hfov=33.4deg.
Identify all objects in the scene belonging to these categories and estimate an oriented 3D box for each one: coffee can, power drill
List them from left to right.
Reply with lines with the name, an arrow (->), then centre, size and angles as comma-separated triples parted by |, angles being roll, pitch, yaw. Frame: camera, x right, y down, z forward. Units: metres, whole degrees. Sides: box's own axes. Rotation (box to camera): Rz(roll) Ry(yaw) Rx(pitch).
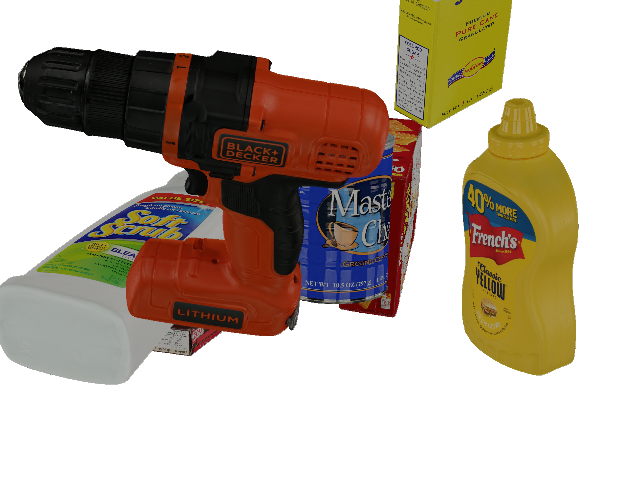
power drill -> -0.068, -0.024, 0.585 | 0.184, 0.057, 0.188 | 9, -37, -4
coffee can -> 0.012, -0.025, 0.954 | 0.103, 0.140, 0.103 | 1, 15, -1

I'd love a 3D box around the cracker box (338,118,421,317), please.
cracker box -> 0.070, -0.034, 1.221 | 0.072, 0.164, 0.213 | 6, 23, 8

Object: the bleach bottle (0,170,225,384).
bleach bottle -> -0.126, 0.006, 0.779 | 0.103, 0.068, 0.250 | 11, 30, 14

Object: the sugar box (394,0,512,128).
sugar box -> 0.105, -0.182, 0.814 | 0.093, 0.176, 0.048 | -31, 51, -31

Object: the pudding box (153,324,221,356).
pudding box -> -0.185, 0.102, 1.273 | 0.114, 0.039, 0.090 | 3, 14, 19

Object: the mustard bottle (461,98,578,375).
mustard bottle -> 0.139, -0.007, 0.751 | 0.058, 0.192, 0.096 | -17, 29, -24
